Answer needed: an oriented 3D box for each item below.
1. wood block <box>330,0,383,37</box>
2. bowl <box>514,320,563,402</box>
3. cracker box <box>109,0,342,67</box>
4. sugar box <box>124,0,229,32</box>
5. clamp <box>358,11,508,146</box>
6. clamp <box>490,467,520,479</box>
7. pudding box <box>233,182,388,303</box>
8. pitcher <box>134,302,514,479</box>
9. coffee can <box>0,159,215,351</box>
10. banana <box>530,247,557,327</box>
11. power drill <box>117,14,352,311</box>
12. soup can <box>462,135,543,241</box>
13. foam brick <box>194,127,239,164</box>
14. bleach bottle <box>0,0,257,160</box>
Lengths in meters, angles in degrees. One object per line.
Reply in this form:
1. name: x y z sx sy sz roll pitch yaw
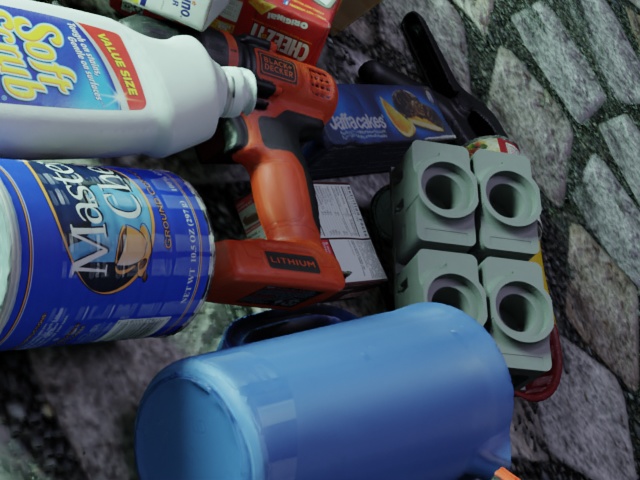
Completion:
1. wood block: -0.019 -0.305 0.990 0.206 0.090 0.090 44 37 -22
2. bowl: 0.142 0.074 0.933 0.161 0.055 0.162 31 43 -34
3. cracker box: -0.055 -0.230 0.857 0.164 0.072 0.213 22 42 -5
4. sugar box: -0.144 -0.197 0.706 0.176 0.048 0.093 19 24 -3
5. clamp: 0.128 -0.131 1.082 0.210 0.036 0.164 50 37 -2
6. clamp: 0.089 0.231 0.688 0.039 0.171 0.120 24 22 32
7. pudding box: -0.005 0.001 0.821 0.113 0.039 0.090 -1 65 -54
8. pitcher: -0.001 0.109 0.681 0.242 0.149 0.145 -3 82 -49
9. coffee can: -0.142 0.008 0.587 0.140 0.103 0.103 0 65 -51
10. banana: 0.212 0.028 1.071 0.069 0.037 0.197 35 41 -31
11. power drill: -0.054 -0.052 0.708 0.184 0.057 0.187 9 66 -40
12. soup can: 0.167 -0.040 1.013 0.068 0.069 0.102 28 40 -37
13. foam brick: -0.057 -0.091 0.813 0.078 0.053 0.051 -6 70 -52
14. bleach bottle: -0.157 -0.094 0.599 0.250 0.068 0.102 -2 66 -27
